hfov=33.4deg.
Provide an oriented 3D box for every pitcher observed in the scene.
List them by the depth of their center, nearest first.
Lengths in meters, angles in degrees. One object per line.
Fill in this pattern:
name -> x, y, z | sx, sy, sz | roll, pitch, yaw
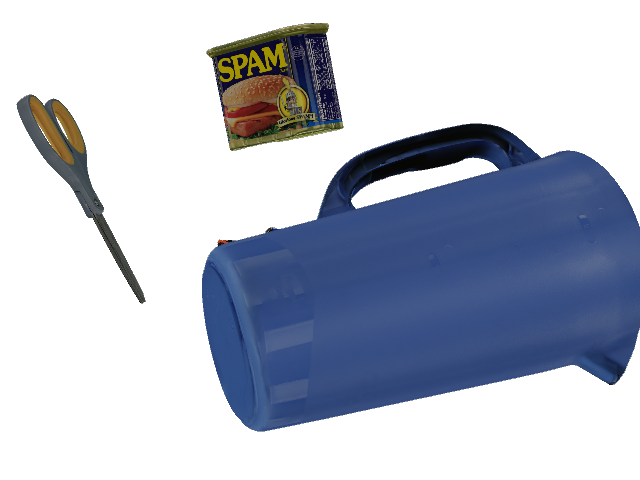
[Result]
pitcher -> 0.055, 0.023, 0.637 | 0.242, 0.145, 0.149 | -12, 19, -17

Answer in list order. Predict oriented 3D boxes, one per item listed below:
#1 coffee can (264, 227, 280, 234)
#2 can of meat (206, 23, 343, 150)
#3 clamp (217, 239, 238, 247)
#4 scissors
coffee can -> 0.015, 0.048, 0.982 | 0.140, 0.103, 0.102 | 8, 2, 12
can of meat -> -0.036, -0.122, 0.857 | 0.102, 0.084, 0.057 | -8, 5, 35
clamp -> -0.038, 0.047, 1.178 | 0.210, 0.036, 0.164 | 17, 31, 26
scissors -> -0.203, -0.045, 0.945 | 0.016, 0.201, 0.096 | -25, 23, 11
